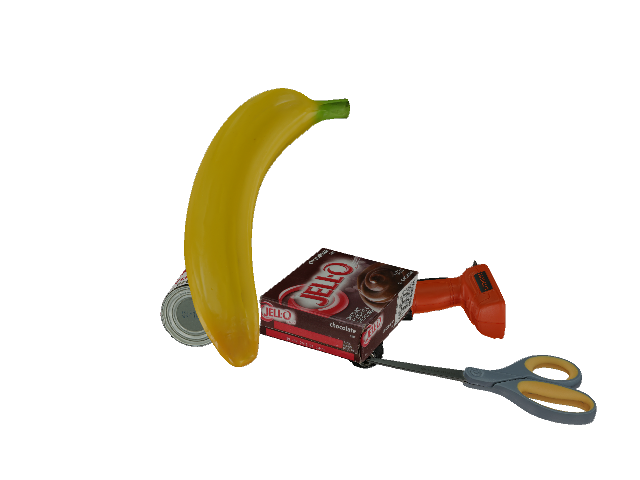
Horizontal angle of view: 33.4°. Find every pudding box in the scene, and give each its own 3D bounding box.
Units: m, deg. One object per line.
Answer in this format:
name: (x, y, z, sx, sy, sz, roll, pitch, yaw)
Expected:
pudding box: (0.016, 0.049, 0.852, 0.090, 0.039, 0.113, 15, 24, 22)

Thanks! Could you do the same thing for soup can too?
soup can: (-0.118, 0.058, 1.086, 0.068, 0.068, 0.102, 0, 18, 8)

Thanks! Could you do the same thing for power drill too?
power drill: (0.109, 0.081, 1.203, 0.187, 0.057, 0.184, -3, 27, -3)

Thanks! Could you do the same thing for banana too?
banana: (-0.040, -0.023, 0.604, 0.069, 0.197, 0.037, 15, -33, 8)

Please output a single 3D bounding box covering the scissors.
scissors: (0.150, 0.116, 0.962, 0.202, 0.016, 0.096, 17, 29, 16)
